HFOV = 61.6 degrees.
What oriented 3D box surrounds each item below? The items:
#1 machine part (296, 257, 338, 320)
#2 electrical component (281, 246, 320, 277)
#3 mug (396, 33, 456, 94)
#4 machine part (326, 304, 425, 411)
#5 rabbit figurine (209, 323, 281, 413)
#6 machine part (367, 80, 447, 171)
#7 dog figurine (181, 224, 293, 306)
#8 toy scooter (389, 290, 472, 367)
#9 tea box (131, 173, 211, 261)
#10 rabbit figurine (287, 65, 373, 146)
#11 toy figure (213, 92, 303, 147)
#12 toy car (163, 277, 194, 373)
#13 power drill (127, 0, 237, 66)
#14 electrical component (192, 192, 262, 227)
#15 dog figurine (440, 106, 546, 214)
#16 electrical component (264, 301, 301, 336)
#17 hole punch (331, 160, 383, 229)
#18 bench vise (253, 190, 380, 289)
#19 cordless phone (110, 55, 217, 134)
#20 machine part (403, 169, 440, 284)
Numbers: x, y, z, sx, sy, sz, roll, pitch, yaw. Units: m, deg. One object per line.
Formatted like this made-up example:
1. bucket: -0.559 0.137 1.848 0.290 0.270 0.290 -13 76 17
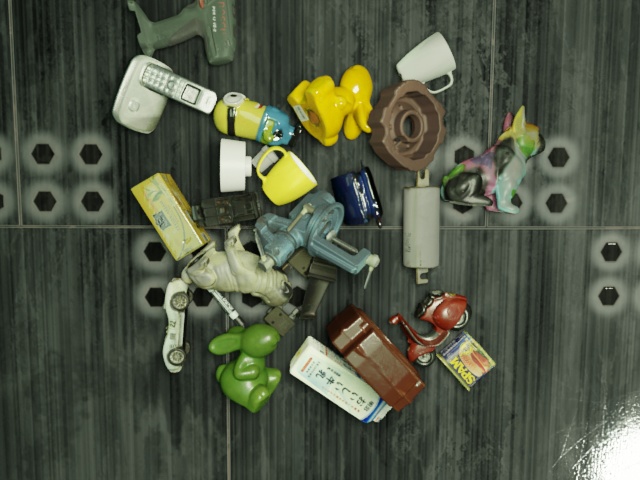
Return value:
1. machine part: -0.010 0.105 1.142 0.084 0.039 0.138 18 96 -40
2. electrical component: -0.038 0.032 1.147 0.078 0.045 0.102 37 97 -33
3. mug: 0.218 -0.351 1.104 0.107 0.081 0.109 -25 102 12
4. machine part: 0.111 0.231 1.090 0.087 0.201 0.201 -44 95 0
5. rabbit figurine: -0.144 0.240 1.128 0.159 0.121 0.170 27 110 17
6. machine part: 0.176 -0.228 1.085 0.179 0.056 0.179 -4 98 -32
7. dog figurine: -0.169 0.089 1.119 0.172 0.121 0.190 -30 108 20
8. toy scooter: 0.228 0.173 1.151 0.135 0.075 0.184 37 97 -10
9. tea box: -0.302 -0.049 1.101 0.068 0.098 0.169 -32 94 1
10. rabbit figurine: 0.049 -0.279 1.082 0.173 0.122 0.162 -45 107 -24
11. toy figure: -0.128 -0.238 1.097 0.180 0.082 0.089 22 90 -7
12. toy car: -0.302 0.179 1.134 0.056 0.073 0.201 4 95 -6
13. power drill: -0.271 -0.459 1.078 0.207 0.086 0.231 -13 98 -8
14. electrical component: -0.189 -0.063 1.095 0.134 0.115 0.058 -9 94 -3
15. dog figurine: 0.360 -0.169 1.111 0.192 0.108 0.219 12 91 0
16. electrical component: -0.089 0.173 1.166 0.063 0.021 0.094 43 91 -5
17. hole punch: 0.074 -0.088 1.106 0.092 0.116 0.142 -14 96 8
18. bench vise: -0.003 0.004 1.047 0.241 0.224 0.128 29 136 21
19. cordless phone: -0.313 -0.274 1.089 0.184 0.089 0.146 22 94 -8
20. machine part: 0.212 -0.028 1.131 0.079 0.079 0.243 0 96 -2
